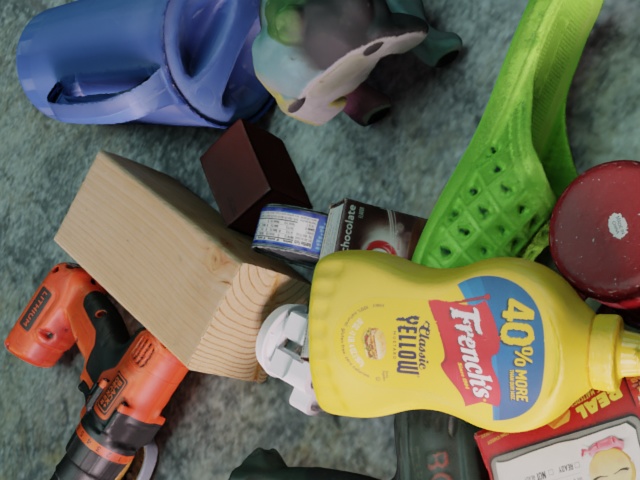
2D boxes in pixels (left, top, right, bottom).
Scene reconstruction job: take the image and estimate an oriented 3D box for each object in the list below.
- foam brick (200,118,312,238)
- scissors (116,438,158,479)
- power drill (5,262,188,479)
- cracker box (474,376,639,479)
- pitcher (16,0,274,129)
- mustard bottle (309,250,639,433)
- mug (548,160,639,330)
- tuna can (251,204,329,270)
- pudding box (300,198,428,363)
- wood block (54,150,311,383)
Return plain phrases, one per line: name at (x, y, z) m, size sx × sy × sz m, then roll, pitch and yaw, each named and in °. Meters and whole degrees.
foam brick at (-0.053, -0.047, 0.854) m, size 0.053 × 0.051 × 0.078 m, roll -39°, pitch 55°, yaw 24°
scissors at (-0.209, 0.230, 0.918) m, size 0.202 × 0.016 × 0.096 m, roll -49°, pitch 50°, yaw 16°
power drill at (-0.200, 0.119, 0.906) m, size 0.184 × 0.057 × 0.188 m, roll -54°, pitch 47°, yaw 5°
cracker box at (0.196, 0.172, 0.571) m, size 0.164 × 0.072 × 0.214 m, roll -33°, pitch 59°, yaw 28°
pitcher at (-0.163, -0.154, 0.922) m, size 0.243 × 0.149 × 0.145 m, roll 3°, pitch 83°, yaw 43°
mustard bottle at (0.090, 0.057, 0.594) m, size 0.192 × 0.058 × 0.096 m, roll 2°, pitch 95°, yaw 24°
mug at (0.180, 0.011, 0.627) m, size 0.117 × 0.081 × 0.093 m, roll -54°, pitch 51°, yaw 12°
tuna can at (-0.005, 0.001, 0.778) m, size 0.086 × 0.086 × 0.034 m, roll 8°, pitch 80°, yaw 40°
pudding box at (0.042, 0.037, 0.723) m, size 0.039 × 0.090 × 0.113 m, roll 161°, pitch 120°, yaw -67°
wood block at (-0.113, 0.018, 0.857) m, size 0.206 × 0.090 × 0.091 m, roll 35°, pitch 99°, yaw 40°
